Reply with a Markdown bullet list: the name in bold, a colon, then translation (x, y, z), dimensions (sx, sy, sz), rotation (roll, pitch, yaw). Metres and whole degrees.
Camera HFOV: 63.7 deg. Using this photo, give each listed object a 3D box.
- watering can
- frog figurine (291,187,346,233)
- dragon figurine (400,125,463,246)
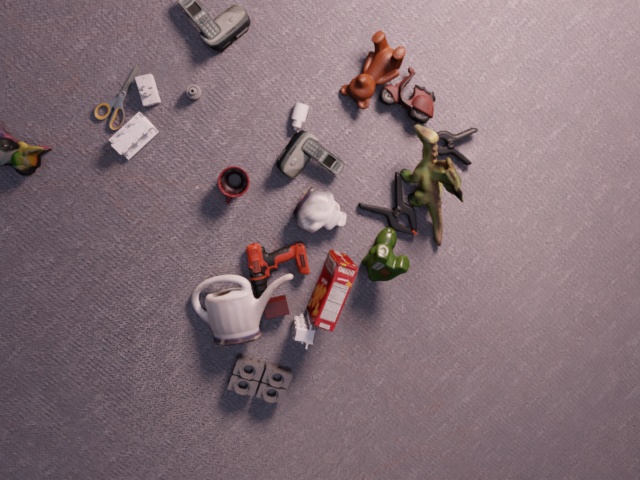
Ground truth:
- **watering can**: translation (-0.233, 0.211, 1.585), dimensions (0.347, 0.105, 0.222), rotation (-7, 102, 15)
- **frog figurine**: translation (0.005, -0.080, 1.591), dimensions (0.159, 0.121, 0.139), rotation (31, 75, 0)
- **dragon figurine**: translation (0.358, -0.158, 1.570), dimensions (0.122, 0.244, 0.407), rotation (-22, 100, -8)
